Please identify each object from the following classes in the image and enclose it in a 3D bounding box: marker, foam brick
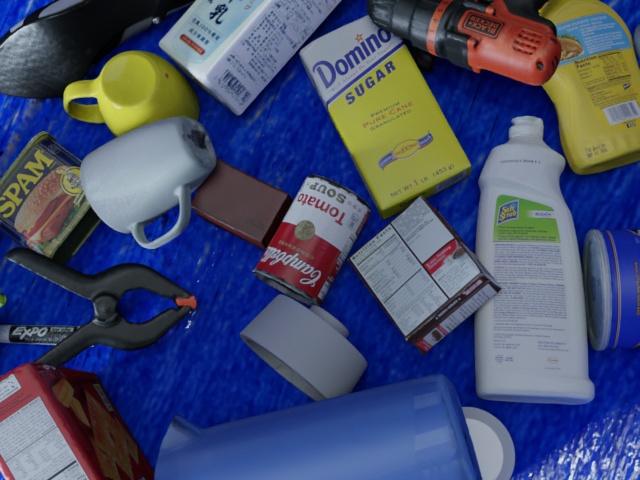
[{"bbox_3d":[-0.266,0.088,0.986,0.121,0.020,0.020,1,78,6],"label":"marker"},{"bbox_3d":[-0.070,-0.031,0.974,0.078,0.051,0.053,28,83,11],"label":"foam brick"}]

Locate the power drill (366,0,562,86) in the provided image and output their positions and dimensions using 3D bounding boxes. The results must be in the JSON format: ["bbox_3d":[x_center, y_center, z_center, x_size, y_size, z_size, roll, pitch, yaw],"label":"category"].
[{"bbox_3d":[0.156,-0.238,0.949,0.185,0.057,0.187,26,77,22],"label":"power drill"}]

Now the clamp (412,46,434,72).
[{"bbox_3d":[0.109,-0.281,1.017,0.164,0.036,0.210,-33,76,-5],"label":"clamp"}]

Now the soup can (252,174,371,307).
[{"bbox_3d":[-0.006,0.001,0.953,0.068,0.068,0.102,27,81,10],"label":"soup can"}]

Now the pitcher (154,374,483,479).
[{"bbox_3d":[0.004,0.199,0.846,0.243,0.149,0.145,-17,53,7],"label":"pitcher"}]

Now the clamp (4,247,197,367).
[{"bbox_3d":[-0.200,0.053,0.955,0.171,0.039,0.120,-13,98,-15],"label":"clamp"}]

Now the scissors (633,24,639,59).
[{"bbox_3d":[0.336,-0.121,0.954,0.096,0.016,0.202,-4,76,-25],"label":"scissors"}]

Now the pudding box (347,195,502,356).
[{"bbox_3d":[0.088,0.029,0.923,0.090,0.039,0.114,-42,47,8],"label":"pudding box"}]

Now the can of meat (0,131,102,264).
[{"bbox_3d":[-0.250,-0.035,0.992,0.084,0.057,0.102,36,85,9],"label":"can of meat"}]

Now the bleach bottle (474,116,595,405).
[{"bbox_3d":[0.188,0.014,0.934,0.102,0.068,0.251,2,76,5],"label":"bleach bottle"}]

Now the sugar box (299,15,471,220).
[{"bbox_3d":[0.059,-0.118,0.983,0.093,0.048,0.176,-27,78,-1],"label":"sugar box"}]

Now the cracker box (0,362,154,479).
[{"bbox_3d":[-0.182,0.207,0.878,0.072,0.164,0.214,-35,77,-1],"label":"cracker box"}]

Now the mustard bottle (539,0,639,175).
[{"bbox_3d":[0.241,-0.159,0.965,0.096,0.058,0.191,-16,76,-12],"label":"mustard bottle"}]

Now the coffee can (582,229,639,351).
[{"bbox_3d":[0.299,0.040,0.896,0.140,0.103,0.103,-2,78,5],"label":"coffee can"}]

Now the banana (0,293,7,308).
[{"bbox_3d":[-0.316,0.137,0.956,0.037,0.070,0.198,6,97,-27],"label":"banana"}]
